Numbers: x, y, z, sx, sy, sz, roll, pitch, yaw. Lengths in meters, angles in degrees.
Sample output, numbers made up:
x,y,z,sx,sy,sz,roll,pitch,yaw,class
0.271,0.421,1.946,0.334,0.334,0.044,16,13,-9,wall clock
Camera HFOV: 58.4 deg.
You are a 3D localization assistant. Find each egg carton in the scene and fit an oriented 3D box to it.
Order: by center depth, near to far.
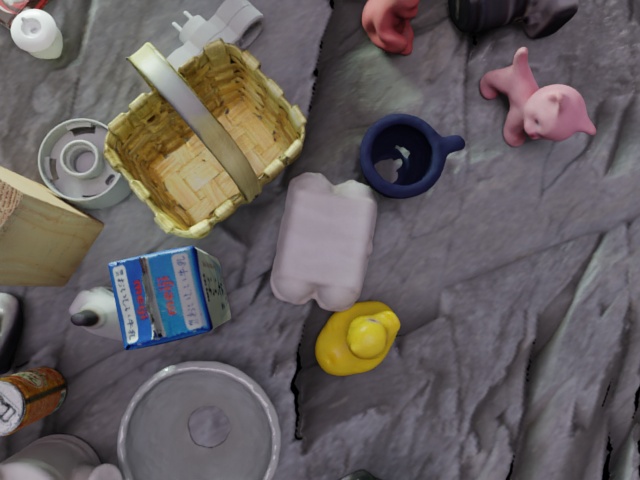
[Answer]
x,y,z,sx,sy,sz,roll,pitch,yaw,class
0.006,0.002,0.645,0.107,0.069,0.150,10,84,-3,egg carton

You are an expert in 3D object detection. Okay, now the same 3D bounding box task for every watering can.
x,y,z,sx,sy,sz,roll,pitch,yaw,class
-0.277,0.251,0.539,0.173,0.194,0.101,-40,88,-6,watering can

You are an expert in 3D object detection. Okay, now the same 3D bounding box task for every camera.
x,y,z,sx,sy,sz,roll,pitch,yaw,class
0.222,-0.312,0.673,0.137,0.100,0.143,-18,86,-5,camera

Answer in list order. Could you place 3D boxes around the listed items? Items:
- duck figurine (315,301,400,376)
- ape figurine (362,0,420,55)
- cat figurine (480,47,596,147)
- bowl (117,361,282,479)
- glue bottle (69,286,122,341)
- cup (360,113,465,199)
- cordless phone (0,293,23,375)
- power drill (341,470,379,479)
x,y,z,sx,sy,sz,roll,pitch,yaw,class
0.044,0.110,0.629,0.104,0.086,0.077,-33,88,-6,duck figurine
0.090,-0.266,0.664,0.076,0.092,0.078,32,83,0,ape figurine
0.251,-0.160,0.653,0.067,0.117,0.128,-28,87,-6,cat figurine
-0.124,0.210,0.614,0.167,0.074,0.167,0,85,-4,bowl
-0.212,0.074,0.570,0.078,0.173,0.037,29,84,-1,glue bottle
0.097,-0.090,0.647,0.118,0.095,0.092,-15,86,-5,cup
-0.390,0.097,0.549,0.147,0.185,0.094,-3,85,-4,cordless phone
0.030,0.305,0.549,0.229,0.208,0.075,-27,87,-6,power drill
